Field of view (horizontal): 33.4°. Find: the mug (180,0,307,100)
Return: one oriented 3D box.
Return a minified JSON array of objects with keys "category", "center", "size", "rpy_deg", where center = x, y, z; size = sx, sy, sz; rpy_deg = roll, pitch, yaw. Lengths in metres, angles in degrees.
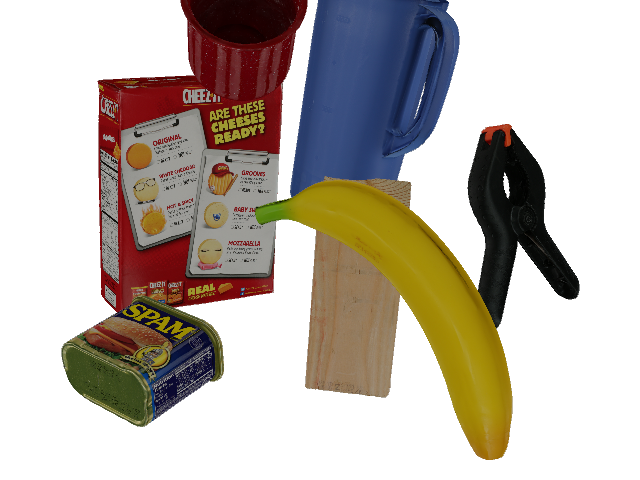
[{"category":"mug","center":[-0.053,-0.169,0.818],"size":[0.093,0.117,0.081],"rpy_deg":[36,-24,10]}]

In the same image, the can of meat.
[{"category":"can of meat","center":[-0.143,0.095,0.852],"size":[0.102,0.057,0.083],"rpy_deg":[19,34,33]}]

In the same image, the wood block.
[{"category":"wood block","center":[0.038,0.046,1.091],"size":[0.090,0.206,0.090],"rpy_deg":[6,26,4]}]

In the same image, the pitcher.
[{"category":"pitcher","center":[0.049,-0.144,1.099],"size":[0.145,0.243,0.149],"rpy_deg":[11,17,-1]}]

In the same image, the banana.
[{"category":"banana","center":[0.052,0.031,0.600],"size":[0.070,0.198,0.037],"rpy_deg":[-47,-10,28]}]

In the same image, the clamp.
[{"category":"clamp","center":[0.157,-0.009,0.902],"size":[0.120,0.171,0.039],"rpy_deg":[-28,11,-40]}]

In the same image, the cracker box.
[{"category":"cracker box","center":[-0.125,-0.047,1.016],"size":[0.163,0.214,0.072],"rpy_deg":[-8,20,-30]}]
